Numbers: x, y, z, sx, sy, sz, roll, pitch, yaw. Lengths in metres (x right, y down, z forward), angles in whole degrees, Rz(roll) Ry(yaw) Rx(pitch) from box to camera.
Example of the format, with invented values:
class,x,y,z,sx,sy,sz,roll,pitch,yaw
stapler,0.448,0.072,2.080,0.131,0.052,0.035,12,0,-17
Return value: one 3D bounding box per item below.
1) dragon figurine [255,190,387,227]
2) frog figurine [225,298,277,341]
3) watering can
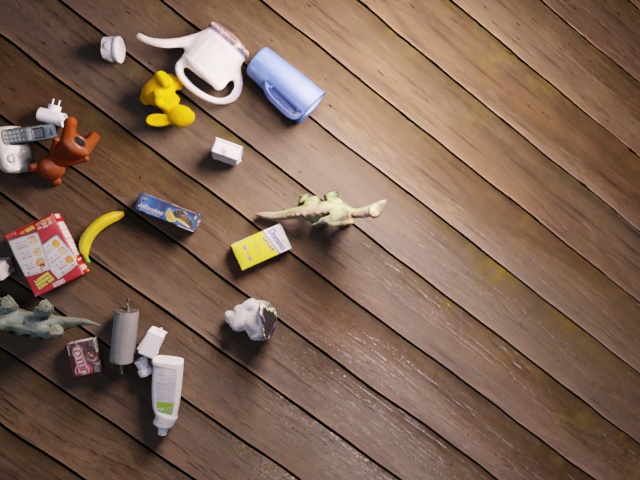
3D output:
class,x,y,z,sx,sy,sz,roll,pitch,yaw
dragon figurine,0.005,-0.081,1.608,0.411,0.244,0.121,-9,100,-6
frog figurine,-0.225,0.262,1.682,0.159,0.124,0.136,-9,106,31
watering can,-0.374,-0.586,1.609,0.345,0.105,0.224,39,89,-16
